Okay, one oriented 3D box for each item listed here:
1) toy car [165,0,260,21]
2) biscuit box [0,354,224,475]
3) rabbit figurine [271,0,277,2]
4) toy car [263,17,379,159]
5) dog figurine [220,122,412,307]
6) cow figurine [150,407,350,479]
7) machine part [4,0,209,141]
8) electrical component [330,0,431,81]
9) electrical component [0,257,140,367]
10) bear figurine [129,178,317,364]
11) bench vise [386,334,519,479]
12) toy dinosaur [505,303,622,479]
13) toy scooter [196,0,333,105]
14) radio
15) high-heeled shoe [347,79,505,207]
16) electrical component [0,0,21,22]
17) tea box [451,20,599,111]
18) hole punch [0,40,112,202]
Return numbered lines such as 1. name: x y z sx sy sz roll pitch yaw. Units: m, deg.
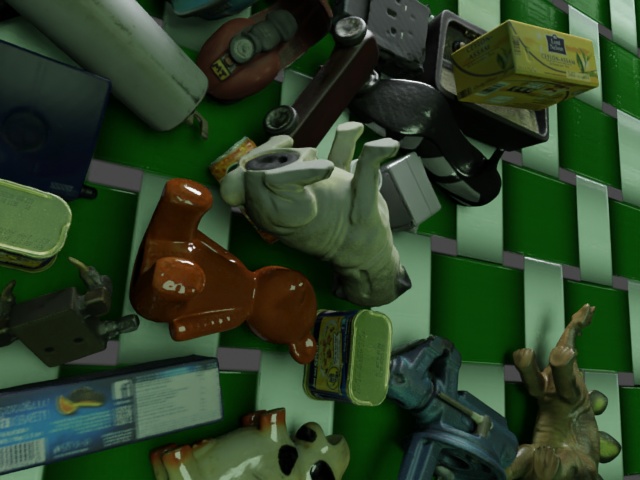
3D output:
1. toy car: -0.104 -0.296 0.565 0.103 0.109 0.161 22 55 -65
2. biscuit box: -0.187 0.142 0.452 0.202 0.063 0.059 -3 84 -32
3. rabbit figurine: -0.013 -0.358 0.611 0.121 0.170 0.158 -19 133 -32
4. toy car: 0.001 -0.158 0.606 0.202 0.053 0.089 -55 152 -15
5. dog figurine: 0.002 -0.001 0.524 0.172 0.121 0.190 -10 117 -7
6. cow figurine: -0.052 0.229 0.511 0.195 0.085 0.127 -7 80 -36
7. machine part: -0.182 -0.177 0.474 0.243 0.079 0.079 42 61 -41
8. electrical component: 0.077 -0.279 0.697 0.134 0.058 0.115 16 71 -30
9. electrical component: -0.213 0.061 0.443 0.102 0.045 0.078 -22 137 1
10. bear figurine: -0.071 0.043 0.506 0.196 0.132 0.120 17 53 -23
11. bench vise: 0.121 0.235 0.598 0.223 0.129 0.240 43 54 -22
12. toy dinosaur: 0.324 0.311 0.727 0.198 0.105 0.471 31 71 -28
13. toy scooter: -0.045 -0.216 0.562 0.184 0.135 0.075 -44 106 -29
14. radio: 0.230 -0.222 0.774 0.229 0.073 0.131 14 75 -31
15. high-heeled shoe: 0.132 -0.124 0.718 0.249 0.145 0.086 26 69 4
16. electrical component: -0.264 -0.245 0.479 0.119 0.048 0.074 -42 105 -31
17. tea box: 0.267 -0.220 0.696 0.169 0.098 0.068 -4 84 -34
18. hole punch: -0.243 -0.097 0.446 0.142 0.092 0.115 15 78 -33
